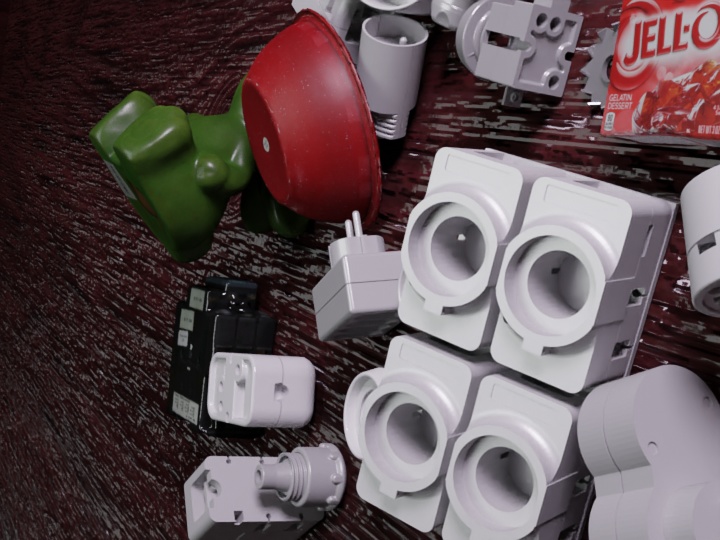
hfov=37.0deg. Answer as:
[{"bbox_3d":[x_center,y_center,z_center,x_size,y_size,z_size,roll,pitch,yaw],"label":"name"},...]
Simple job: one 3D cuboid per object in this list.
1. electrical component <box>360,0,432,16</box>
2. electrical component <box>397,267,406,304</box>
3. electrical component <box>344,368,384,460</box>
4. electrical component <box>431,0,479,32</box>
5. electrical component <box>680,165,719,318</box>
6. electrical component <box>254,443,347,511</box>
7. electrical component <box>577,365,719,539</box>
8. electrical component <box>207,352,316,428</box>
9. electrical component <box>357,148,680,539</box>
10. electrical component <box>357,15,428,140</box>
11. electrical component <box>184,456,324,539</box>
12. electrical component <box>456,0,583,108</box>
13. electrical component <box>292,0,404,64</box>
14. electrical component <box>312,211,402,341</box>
[{"bbox_3d":[0.033,-0.214,0.693,0.099,0.064,0.099,11,109,36],"label":"electrical component"},{"bbox_3d":[0.051,0.012,0.629,0.040,0.046,0.040,-21,67,60],"label":"electrical component"},{"bbox_3d":[0.027,0.088,0.649,0.058,0.057,0.078,-52,41,46],"label":"electrical component"},{"bbox_3d":[0.067,-0.175,0.650,0.035,0.035,0.061,52,127,54],"label":"electrical component"},{"bbox_3d":[0.156,-0.013,0.424,0.055,0.055,0.047,-40,46,53],"label":"electrical component"},{"bbox_3d":[-0.044,0.147,0.767,0.048,0.062,0.048,-20,67,61],"label":"electrical component"},{"bbox_3d":[0.136,0.106,0.438,0.074,0.052,0.138,-33,56,57],"label":"electrical component"},{"bbox_3d":[-0.075,0.093,0.841,0.095,0.059,0.053,-5,80,62],"label":"electrical component"},{"bbox_3d":[0.070,0.043,0.525,0.105,0.060,0.186,22,106,34],"label":"electrical component"},{"bbox_3d":[0.018,-0.124,0.720,0.043,0.043,0.081,-115,26,-45],"label":"electrical component"},{"bbox_3d":[-0.081,0.173,0.804,0.055,0.089,0.050,-49,43,48],"label":"electrical component"},{"bbox_3d":[0.085,-0.125,0.593,0.055,0.048,0.066,32,113,52],"label":"electrical component"},{"bbox_3d":[-0.011,-0.189,0.786,0.055,0.050,0.089,-66,32,31],"label":"electrical component"},{"bbox_3d":[0.000,0.000,0.706,0.083,0.047,0.075,135,129,-67],"label":"electrical component"}]
